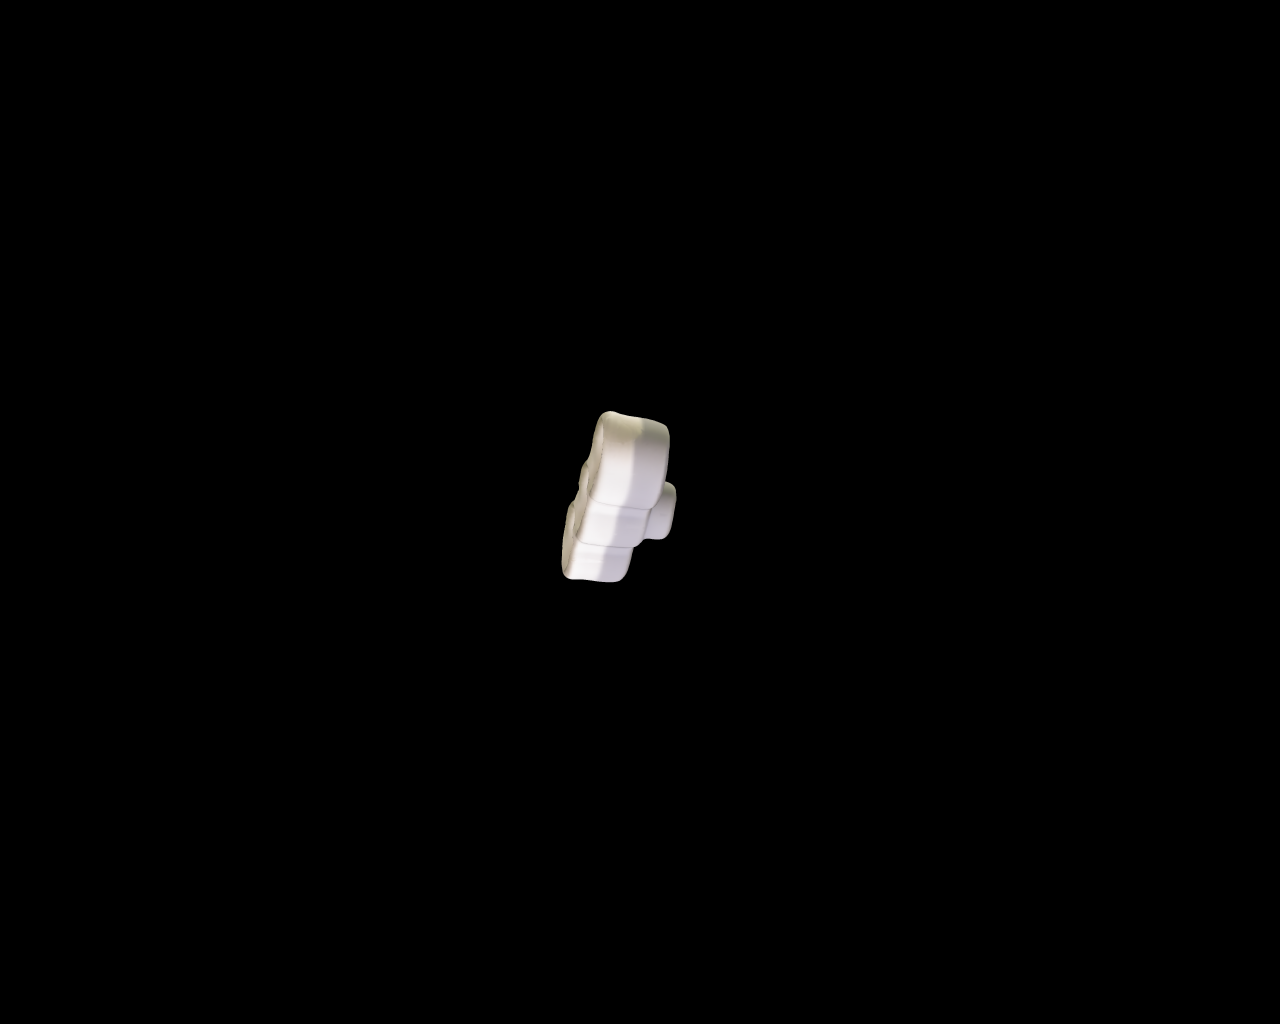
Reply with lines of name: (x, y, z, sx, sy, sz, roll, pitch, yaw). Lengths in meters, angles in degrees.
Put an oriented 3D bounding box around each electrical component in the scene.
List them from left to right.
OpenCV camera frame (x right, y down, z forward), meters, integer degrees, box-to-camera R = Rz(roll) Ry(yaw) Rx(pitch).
electrical component: (0.001, -0.003, 0.650, 0.074, 0.052, 0.138, 8, -35, -11)
